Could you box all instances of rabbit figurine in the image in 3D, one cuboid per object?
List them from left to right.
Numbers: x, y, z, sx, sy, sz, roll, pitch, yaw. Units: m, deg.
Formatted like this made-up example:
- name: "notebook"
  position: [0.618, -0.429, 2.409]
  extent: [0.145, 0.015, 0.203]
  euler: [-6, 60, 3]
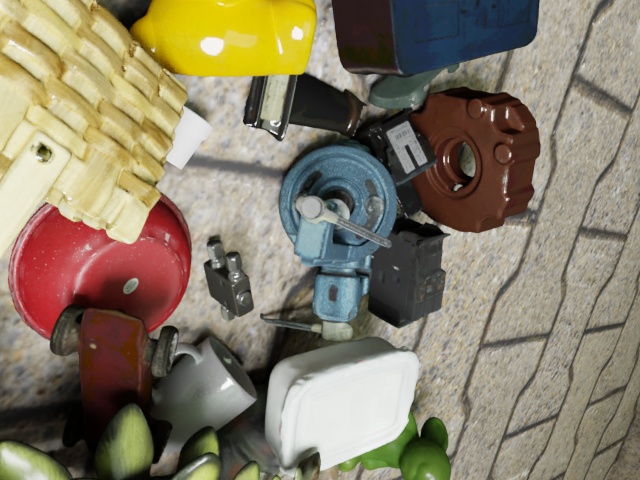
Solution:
- name: "rabbit figurine"
  position: [-0.088, -0.213, 0.392]
  extent: [0.162, 0.122, 0.173]
  euler: [-4, 121, -22]
- name: "rabbit figurine"
  position: [0.115, 0.299, 0.761]
  extent: [0.159, 0.170, 0.121]
  euler: [22, 94, -44]

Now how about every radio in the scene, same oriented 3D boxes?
- name: "radio"
  position: [0.115, -0.231, 0.492]
  extent: [0.229, 0.073, 0.130]
  euler: [-24, 120, -33]

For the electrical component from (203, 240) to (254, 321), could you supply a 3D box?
- name: "electrical component"
  position: [-0.090, 0.047, 0.538]
  extent: [0.021, 0.063, 0.093]
  euler: [-25, 125, -32]

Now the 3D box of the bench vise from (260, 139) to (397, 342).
- name: "bench vise"
  position: [0.009, 0.001, 0.535]
  extent: [0.240, 0.129, 0.223]
  euler: [8, 98, -81]

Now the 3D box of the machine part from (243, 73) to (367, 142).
- name: "machine part"
  position: [-0.014, -0.138, 0.543]
  extent: [0.139, 0.039, 0.084]
  euler: [0, 100, -40]

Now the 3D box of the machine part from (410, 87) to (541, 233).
- name: "machine part"
  position: [0.172, -0.094, 0.639]
  extent: [0.056, 0.180, 0.179]
  euler: [-18, 120, -31]

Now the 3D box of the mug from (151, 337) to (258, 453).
- name: "mug"
  position: [-0.133, 0.156, 0.539]
  extent: [0.107, 0.081, 0.109]
  euler: [-41, 133, -5]

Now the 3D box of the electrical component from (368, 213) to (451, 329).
- name: "electrical component"
  position: [0.096, 0.038, 0.666]
  extent: [0.058, 0.115, 0.134]
  euler: [-13, 116, -35]

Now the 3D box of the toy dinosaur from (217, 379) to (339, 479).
- name: "toy dinosaur"
  position: [-0.086, 0.245, 0.602]
  extent: [0.192, 0.131, 0.405]
  euler: [45, 69, -40]

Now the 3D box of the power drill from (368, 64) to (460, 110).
- name: "power drill"
  position: [0.061, -0.240, 0.542]
  extent: [0.232, 0.086, 0.207]
  euler: [-42, 124, -24]

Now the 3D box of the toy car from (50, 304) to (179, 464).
- name: "toy car"
  position: [-0.166, 0.120, 0.446]
  extent: [0.053, 0.089, 0.202]
  euler: [-78, -177, -52]

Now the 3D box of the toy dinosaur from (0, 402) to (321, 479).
- name: "toy dinosaur"
  position: [-0.174, 0.228, 0.363]
  extent: [0.471, 0.105, 0.198]
  euler: [-11, 107, -41]

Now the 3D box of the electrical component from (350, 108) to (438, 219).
- name: "electrical component"
  position: [0.094, -0.085, 0.624]
  extent: [0.075, 0.048, 0.119]
  euler: [-27, 95, -29]
